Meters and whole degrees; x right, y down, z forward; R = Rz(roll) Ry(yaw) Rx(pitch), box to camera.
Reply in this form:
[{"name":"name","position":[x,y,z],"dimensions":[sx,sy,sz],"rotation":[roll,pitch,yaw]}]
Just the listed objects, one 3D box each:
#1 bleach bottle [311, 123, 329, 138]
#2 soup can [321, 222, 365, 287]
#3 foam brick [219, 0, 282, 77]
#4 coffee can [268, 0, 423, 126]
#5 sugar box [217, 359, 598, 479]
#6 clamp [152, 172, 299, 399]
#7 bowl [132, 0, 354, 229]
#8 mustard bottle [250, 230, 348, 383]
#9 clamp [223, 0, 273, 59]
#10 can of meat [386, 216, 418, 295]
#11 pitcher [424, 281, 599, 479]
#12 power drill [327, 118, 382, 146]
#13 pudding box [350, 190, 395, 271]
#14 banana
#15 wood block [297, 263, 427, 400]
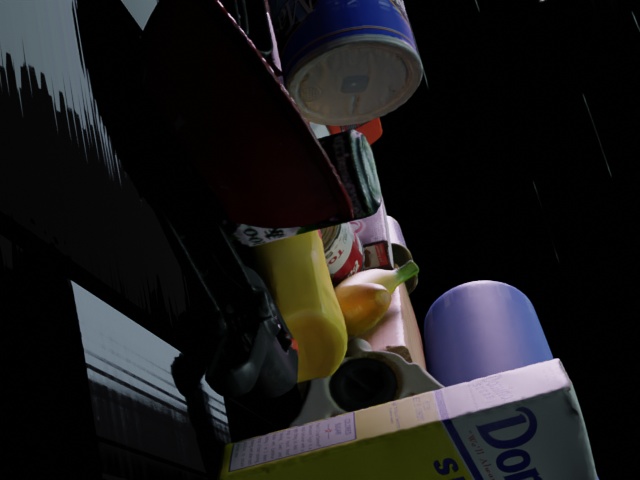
[{"name":"bleach bottle","position":[0.011,-0.034,1.116],"dimensions":[0.102,0.068,0.251],"rotation":[-93,163,-66]},{"name":"soup can","position":[-0.006,0.001,0.860],"dimensions":[0.102,0.068,0.068],"rotation":[55,20,-68]},{"name":"foam brick","position":[-0.063,-0.148,0.806],"dimensions":[0.078,0.051,0.053],"rotation":[17,59,-82]},{"name":"coffee can","position":[0.013,-0.173,0.810],"dimensions":[0.102,0.103,0.140],"rotation":[62,15,-62]},{"name":"sugar box","position":[0.047,0.128,0.528],"dimensions":[0.048,0.176,0.093],"rotation":[-83,156,-73]},{"name":"clamp","position":[-0.041,0.050,0.579],"dimensions":[0.171,0.039,0.120],"rotation":[57,18,-57]},{"name":"bowl","position":[-0.050,-0.061,0.561],"dimensions":[0.162,0.055,0.162],"rotation":[54,-5,6]},{"name":"mustard bottle","position":[-0.025,-0.003,0.747],"dimensions":[0.096,0.058,0.191],"rotation":[81,-2,-56]},{"name":"clamp","position":[-0.059,-0.206,0.735],"dimensions":[0.210,0.036,0.164],"rotation":[21,-85,59]},{"name":"can of meat","position":[0.038,0.023,1.037],"dimensions":[0.084,0.102,0.057],"rotation":[-94,166,-68]},{"name":"pitcher","position":[0.158,0.158,0.938],"dimensions":[0.144,0.149,0.243],"rotation":[25,33,-20]},{"name":"power drill","position":[-0.003,-0.176,1.156],"dimensions":[0.188,0.057,0.184],"rotation":[54,-6,38]},{"name":"pudding box","position":[0.018,-0.002,0.971],"dimensions":[0.113,0.090,0.039],"rotation":[-94,167,-58]},{"name":"banana","position":[0.032,0.043,0.807],"dimensions":[0.037,0.070,0.197],"rotation":[50,12,2]},{"name":"wood block","position":[0.039,0.100,0.902],"dimensions":[0.206,0.091,0.090],"rotation":[-81,155,-73]}]
